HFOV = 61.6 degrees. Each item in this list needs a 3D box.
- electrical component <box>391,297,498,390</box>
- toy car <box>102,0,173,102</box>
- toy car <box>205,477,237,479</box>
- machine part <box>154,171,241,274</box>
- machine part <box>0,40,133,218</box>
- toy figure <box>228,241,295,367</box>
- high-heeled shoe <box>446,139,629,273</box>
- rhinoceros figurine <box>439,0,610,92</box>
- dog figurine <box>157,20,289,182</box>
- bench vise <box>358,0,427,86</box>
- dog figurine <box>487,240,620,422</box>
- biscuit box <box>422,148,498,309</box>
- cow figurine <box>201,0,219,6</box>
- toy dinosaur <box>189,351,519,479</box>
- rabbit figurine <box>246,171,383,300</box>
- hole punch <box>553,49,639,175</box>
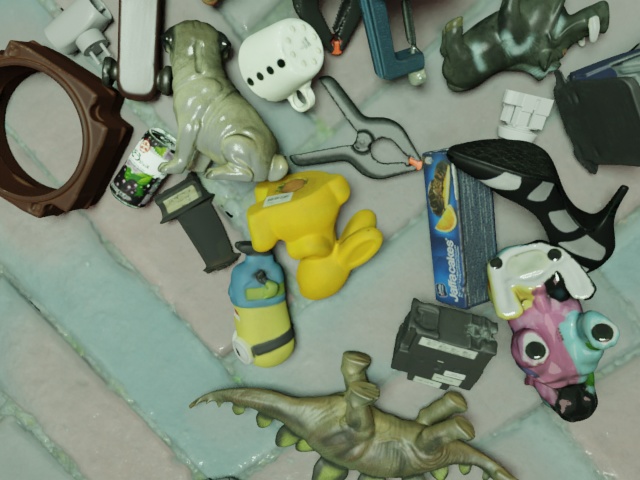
[{"bbox_3d":[0.158,0.144,0.709,0.115,0.058,0.134,18,141,5],"label":"electrical component"},{"bbox_3d":[-0.231,-0.282,0.692,0.089,0.053,0.202,4,103,-10],"label":"toy car"},{"bbox_3d":[-0.144,0.425,0.822,0.161,0.109,0.103,41,87,-12],"label":"toy car"},{"bbox_3d":[-0.170,-0.019,0.754,0.084,0.039,0.138,-32,95,5],"label":"machine part"},{"bbox_3d":[-0.379,-0.147,0.729,0.201,0.087,0.201,32,105,-2],"label":"machine part"},{"bbox_3d":[-0.081,0.090,0.744,0.089,0.082,0.180,2,101,9],"label":"toy figure"},{"bbox_3d":[0.251,-0.033,0.656,0.249,0.086,0.145,15,129,-4],"label":"high-heeled shoe"},{"bbox_3d":[0.233,-0.236,0.626,0.190,0.073,0.112,-19,98,12],"label":"rhinoceros figurine"},{"bbox_3d":[-0.114,-0.172,0.669,0.172,0.121,0.190,7,101,2],"label":"dog figurine"},{"bbox_3d":[0.062,-0.265,0.563,0.224,0.129,0.240,-23,131,-2],"label":"bench vise"},{"bbox_3d":[0.285,0.120,0.671,0.108,0.219,0.192,-22,56,10],"label":"dog figurine"},{"bbox_3d":[0.179,-0.016,0.681,0.063,0.059,0.202,-14,103,-27],"label":"biscuit box"},{"bbox_3d":[-0.082,-0.366,0.611,0.195,0.127,0.085,-37,99,0],"label":"cow figurine"},{"bbox_3d":[0.044,0.269,0.758,0.472,0.105,0.198,20,108,8],"label":"toy dinosaur"},{"bbox_3d":[-0.001,-0.002,0.710,0.162,0.122,0.173,-14,115,1],"label":"rabbit figurine"},{"bbox_3d":[0.345,-0.151,0.611,0.092,0.116,0.142,-39,112,-12],"label":"hole punch"}]
